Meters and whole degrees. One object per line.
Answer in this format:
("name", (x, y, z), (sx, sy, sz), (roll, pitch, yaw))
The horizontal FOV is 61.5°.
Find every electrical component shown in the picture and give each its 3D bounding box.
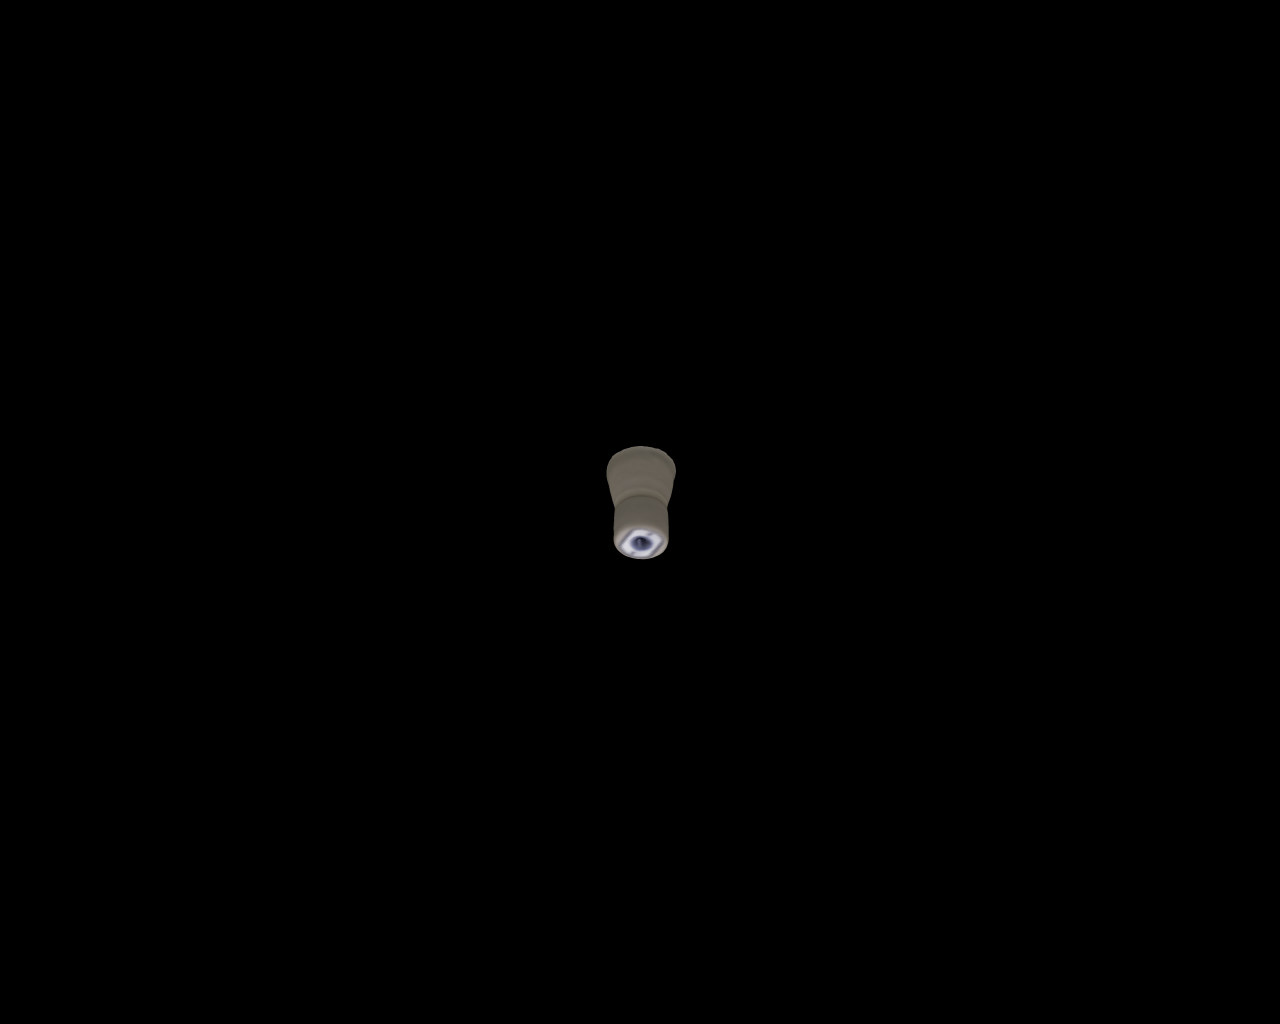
("electrical component", (0.001, -0.003, 0.650), (0.044, 0.065, 0.044), (0, -43, 0))
